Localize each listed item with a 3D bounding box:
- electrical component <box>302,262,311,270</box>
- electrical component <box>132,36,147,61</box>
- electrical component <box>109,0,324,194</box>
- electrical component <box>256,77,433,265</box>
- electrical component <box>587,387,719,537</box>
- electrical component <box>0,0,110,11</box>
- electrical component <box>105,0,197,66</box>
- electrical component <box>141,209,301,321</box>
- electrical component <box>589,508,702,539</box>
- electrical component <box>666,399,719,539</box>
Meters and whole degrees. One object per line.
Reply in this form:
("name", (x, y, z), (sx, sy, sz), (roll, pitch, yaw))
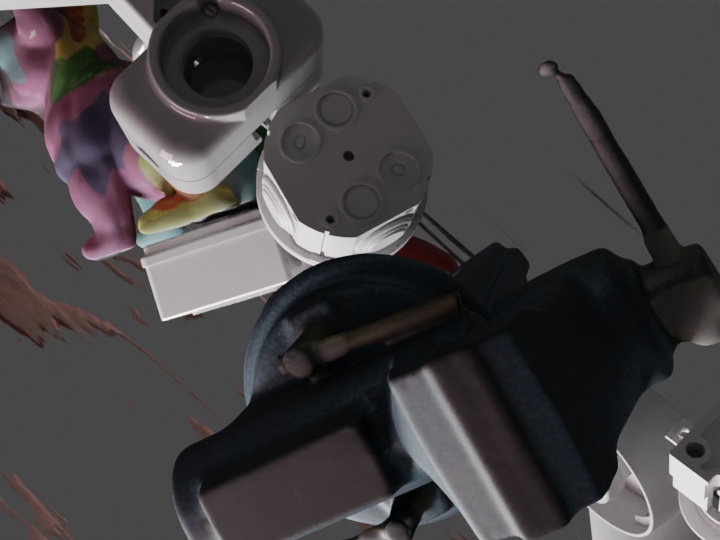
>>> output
("electrical component", (0.000, 0.000, 0.722), (0.079, 0.043, 0.077), (11, -143, -12))
("electrical component", (-0.100, -0.126, 0.636), (0.062, 0.048, 0.048), (39, 172, -12))
("electrical component", (-0.062, -0.086, 0.482), (0.054, 0.095, 0.059), (43, 171, 6))
("electrical component", (-0.007, -0.043, 0.486), (0.080, 0.080, 0.051), (43, 167, 6))
("electrical component", (0.139, 0.089, 0.566), (0.099, 0.064, 0.099), (48, 161, 22))
("electrical component", (-0.187, -0.196, 0.635), (0.044, 0.077, 0.079), (-146, 51, -61))
("electrical component", (-0.094, -0.132, 0.568), (0.083, 0.047, 0.076), (47, 171, -17))
("electrical component", (-0.085, -0.007, 0.786), (0.109, 0.109, 0.056), (-17, -90, -73))
("electrical component", (0.182, 0.168, 0.618), (0.099, 0.064, 0.099), (4, 157, 2))
("electrical component", (0.162, 0.091, 0.461), (0.066, 0.048, 0.055), (38, 162, 34))
